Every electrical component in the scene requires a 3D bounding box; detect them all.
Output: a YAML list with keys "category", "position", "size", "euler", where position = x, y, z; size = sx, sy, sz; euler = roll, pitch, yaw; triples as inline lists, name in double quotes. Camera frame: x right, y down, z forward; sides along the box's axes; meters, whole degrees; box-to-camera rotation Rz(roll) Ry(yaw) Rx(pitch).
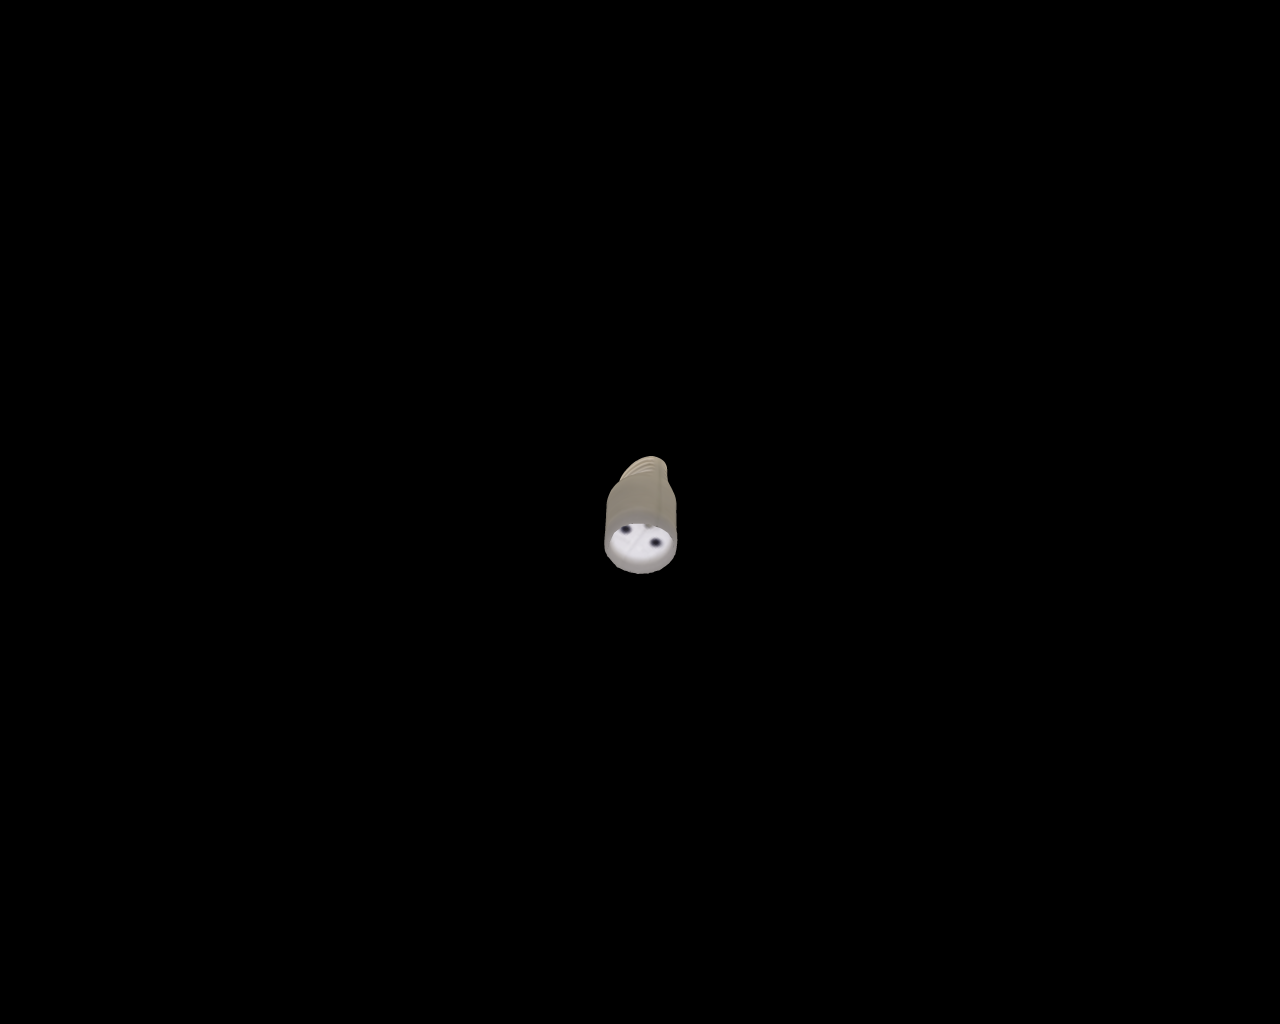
- category: "electrical component"
  position: [0.001, -0.003, 0.650]
  size: [0.043, 0.043, 0.081]
  euler: [0, 38, 0]
